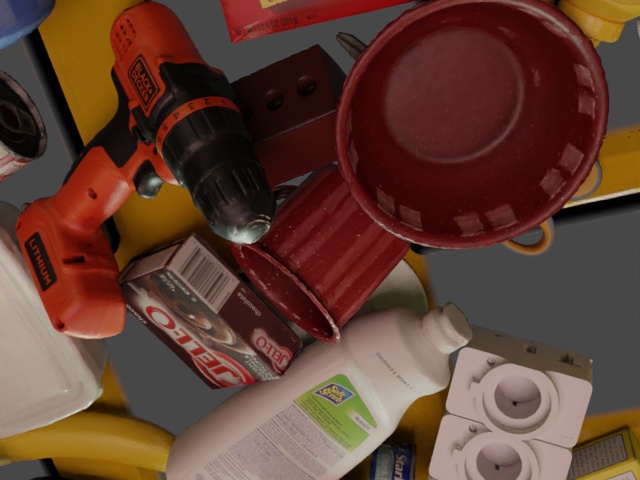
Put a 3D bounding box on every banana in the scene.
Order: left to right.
[{"bbox_3d":[-0.185,0.160,0.822,0.198,0.037,0.070,6,118,2],"label":"banana"}]

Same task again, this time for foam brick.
[{"bbox_3d":[-0.018,-0.075,0.663,0.078,0.053,0.051,-22,149,15],"label":"foam brick"}]

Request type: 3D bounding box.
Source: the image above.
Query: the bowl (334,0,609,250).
[{"bbox_3d":[0.085,-0.077,0.637,0.162,0.055,0.162,-3,118,-5],"label":"bowl"}]

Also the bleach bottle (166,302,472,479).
[{"bbox_3d":[0.007,0.123,0.751,0.251,0.068,0.102,-37,112,29],"label":"bleach bottle"}]

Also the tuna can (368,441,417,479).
[{"bbox_3d":[0.050,0.192,0.790,0.034,0.086,0.086,6,118,4],"label":"tuna can"}]

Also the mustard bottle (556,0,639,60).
[{"bbox_3d":[0.181,-0.187,0.593,0.096,0.058,0.192,19,118,-5],"label":"mustard bottle"}]

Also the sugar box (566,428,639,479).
[{"bbox_3d":[0.174,0.218,0.816,0.176,0.048,0.093,-24,111,20],"label":"sugar box"}]

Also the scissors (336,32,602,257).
[{"bbox_3d":[0.105,-0.075,0.684,0.096,0.016,0.201,-31,111,18],"label":"scissors"}]

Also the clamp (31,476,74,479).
[{"bbox_3d":[-0.249,0.237,0.869,0.210,0.036,0.164,-28,110,20],"label":"clamp"}]

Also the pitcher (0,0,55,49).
[{"bbox_3d":[-0.227,-0.219,0.570,0.145,0.149,0.243,-16,119,0],"label":"pitcher"}]

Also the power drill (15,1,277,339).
[{"bbox_3d":[-0.110,-0.025,0.654,0.057,0.184,0.188,9,131,-43],"label":"power drill"}]

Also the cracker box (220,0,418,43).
[{"bbox_3d":[0.005,-0.231,0.578,0.164,0.072,0.213,-10,116,10],"label":"cracker box"}]

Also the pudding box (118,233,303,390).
[{"bbox_3d":[-0.079,0.052,0.733,0.113,0.039,0.090,49,144,-17],"label":"pudding box"}]

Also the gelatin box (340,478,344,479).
[{"bbox_3d":[-0.010,0.220,0.800,0.089,0.073,0.030,-40,82,-2],"label":"gelatin box"}]

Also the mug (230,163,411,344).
[{"bbox_3d":[-0.005,0.001,0.690,0.081,0.117,0.093,-46,141,-16],"label":"mug"}]

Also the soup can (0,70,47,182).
[{"bbox_3d":[-0.238,-0.059,0.694,0.102,0.068,0.068,-28,112,19],"label":"soup can"}]
